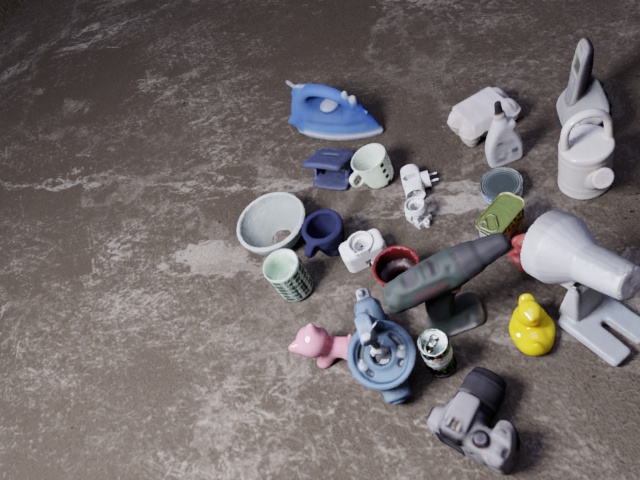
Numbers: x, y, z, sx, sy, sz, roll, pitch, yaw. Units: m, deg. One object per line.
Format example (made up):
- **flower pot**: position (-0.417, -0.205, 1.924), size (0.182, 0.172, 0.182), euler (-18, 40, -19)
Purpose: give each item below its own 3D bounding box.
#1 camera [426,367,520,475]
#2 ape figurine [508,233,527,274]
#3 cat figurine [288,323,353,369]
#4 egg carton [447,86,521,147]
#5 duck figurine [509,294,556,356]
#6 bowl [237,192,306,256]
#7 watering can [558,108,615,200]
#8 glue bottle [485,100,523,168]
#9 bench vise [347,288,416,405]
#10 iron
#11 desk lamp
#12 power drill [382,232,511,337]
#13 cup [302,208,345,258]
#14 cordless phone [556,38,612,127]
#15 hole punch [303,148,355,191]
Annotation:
- **camera**: position (0.262, 0.283, 0.932), size (0.142, 0.101, 0.137), euler (22, 67, 33)
- **ape figurine**: position (0.388, 0.018, 1.073), size (0.076, 0.092, 0.078), euler (3, 58, 24)
- **cat figurine**: position (0.011, 0.196, 1.087), size (0.127, 0.118, 0.067), euler (-5, 55, 19)
- **egg carton**: position (0.372, -0.284, 1.308), size (0.150, 0.070, 0.107), euler (-31, 51, 0)
- **duck figurine**: position (0.368, 0.143, 0.997), size (0.077, 0.086, 0.104), euler (-11, 53, 16)
- **bowl**: position (-0.102, -0.025, 1.318), size (0.167, 0.075, 0.167), euler (-11, 53, 15)
- **watering can**: position (0.510, -0.168, 1.088), size (0.101, 0.195, 0.172), euler (-32, 51, -1)
- **glue bottle**: position (0.380, -0.226, 1.196), size (0.078, 0.174, 0.037), euler (-20, 51, 9)
- **bench vise**: position (0.083, 0.169, 1.010), size (0.121, 0.220, 0.206), euler (-35, 51, -4)
- **iron**: position (0.031, -0.337, 1.440), size (0.257, 0.142, 0.119), euler (15, 63, 30)
- **desk lamp**: position (0.439, 0.070, 0.936), size (0.118, 0.214, 0.202), euler (-41, 51, -8)
- **power drill**: position (0.232, 0.086, 1.014), size (0.229, 0.209, 0.075), euler (-23, 51, 6)
- **cup**: position (0.011, 0.004, 1.237), size (0.091, 0.095, 0.118), euler (15, 64, 31)
- **cordless phone**: position (0.544, -0.306, 1.177), size (0.094, 0.185, 0.147), euler (-14, 52, 13)
- **hole punch**: position (0.025, -0.183, 1.367), size (0.108, 0.091, 0.101), euler (9, 61, 28)
